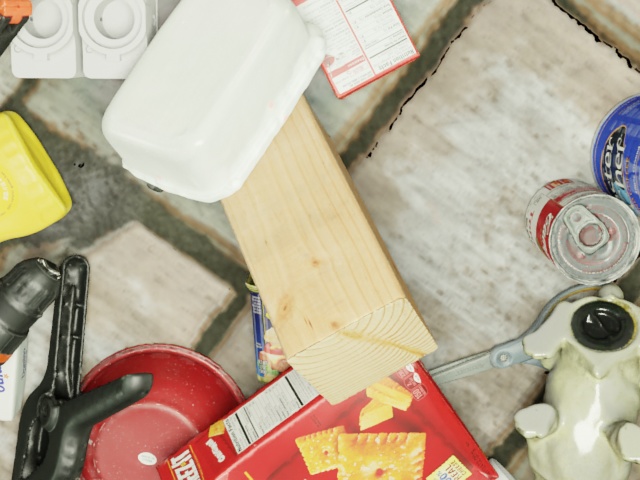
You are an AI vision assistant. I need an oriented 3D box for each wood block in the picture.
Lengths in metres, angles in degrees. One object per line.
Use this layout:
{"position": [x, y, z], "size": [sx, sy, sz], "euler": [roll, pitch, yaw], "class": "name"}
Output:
{"position": [-0.005, 0.001, 0.780], "size": [0.090, 0.090, 0.206], "euler": [-29, 55, 5], "class": "wood block"}

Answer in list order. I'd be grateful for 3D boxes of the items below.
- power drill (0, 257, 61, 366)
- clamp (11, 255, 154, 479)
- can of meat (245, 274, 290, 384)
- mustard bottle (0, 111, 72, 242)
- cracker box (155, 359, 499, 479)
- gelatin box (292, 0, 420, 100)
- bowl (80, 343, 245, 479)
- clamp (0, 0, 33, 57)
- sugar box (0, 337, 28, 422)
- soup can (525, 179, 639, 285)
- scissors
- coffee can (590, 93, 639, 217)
{"position": [-0.316, 0.039, 0.810], "size": [0.187, 0.057, 0.184], "euler": [43, 98, -14], "class": "power drill"}
{"position": [-0.200, 0.138, 0.853], "size": [0.036, 0.165, 0.210], "euler": [10, 111, -38], "class": "clamp"}
{"position": [-0.006, 0.068, 0.869], "size": [0.102, 0.057, 0.084], "euler": [-3, 103, 2], "class": "can of meat"}
{"position": [-0.304, -0.018, 0.855], "size": [0.191, 0.058, 0.096], "euler": [-29, 102, 6], "class": "mustard bottle"}
{"position": [0.009, 0.181, 0.830], "size": [0.213, 0.072, 0.164], "euler": [-36, 117, -3], "class": "cracker box"}
{"position": [0.026, -0.166, 0.840], "size": [0.073, 0.030, 0.089], "euler": [-28, 99, 4], "class": "gelatin box"}
{"position": [-0.138, 0.171, 0.889], "size": [0.162, 0.055, 0.162], "euler": [0, 100, 1], "class": "bowl"}
{"position": [-0.288, -0.157, 0.811], "size": [0.172, 0.039, 0.120], "euler": [11, 113, 33], "class": "clamp"}
{"position": [-0.333, 0.091, 0.882], "size": [0.176, 0.048, 0.093], "euler": [7, 100, -5], "class": "sugar box"}
{"position": [0.201, -0.009, 0.829], "size": [0.068, 0.102, 0.068], "euler": [0, 100, 0], "class": "soup can"}
{"position": [0.169, 0.109, 0.894], "size": [0.202, 0.016, 0.096], "euler": [-33, 98, 6], "class": "scissors"}
{"position": [0.271, -0.058, 0.800], "size": [0.103, 0.140, 0.103], "euler": [0, 100, 0], "class": "coffee can"}
